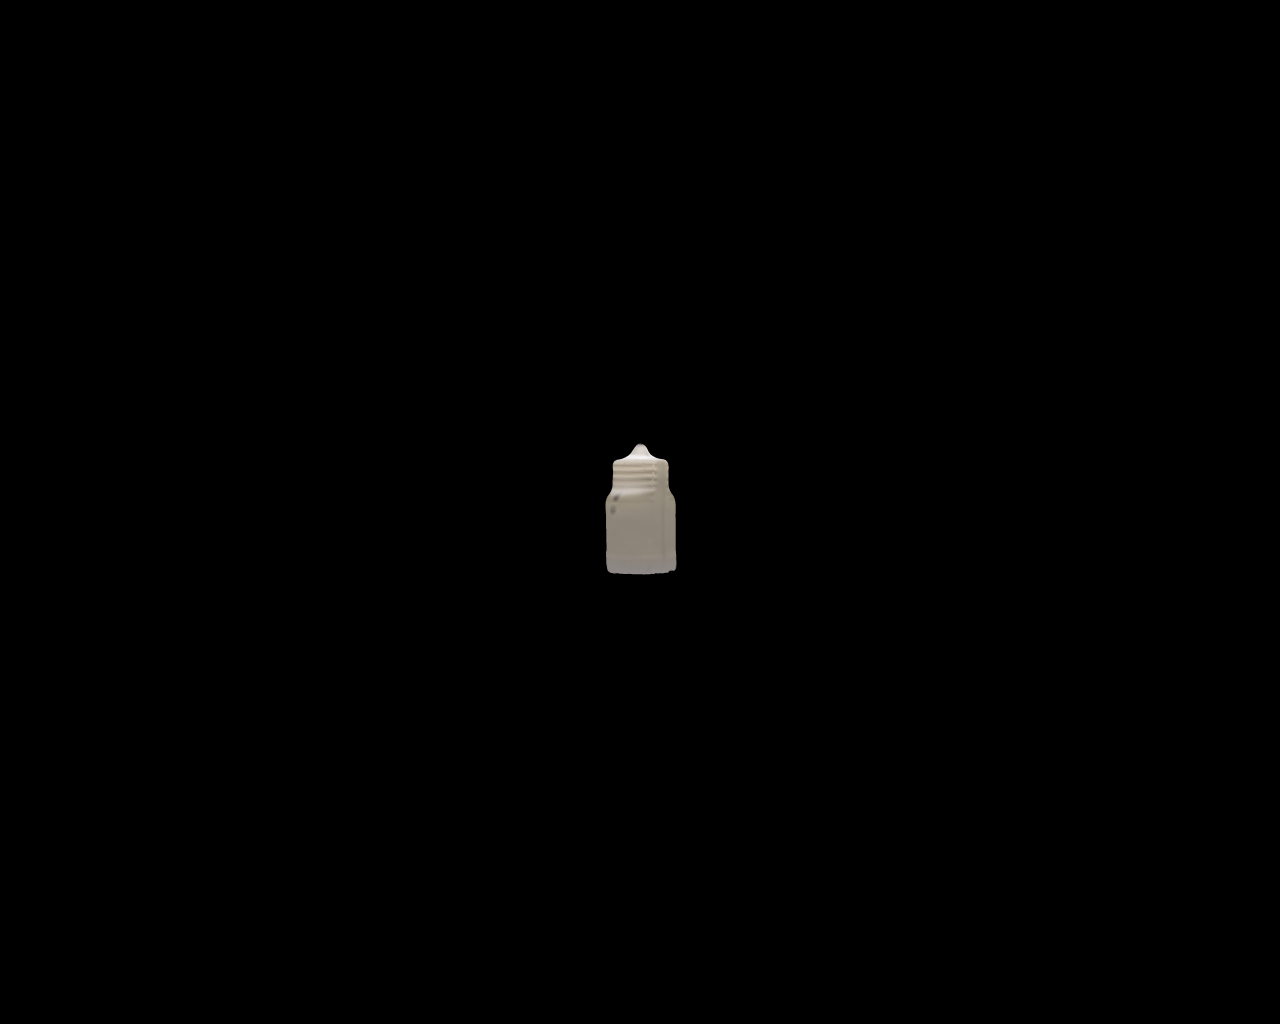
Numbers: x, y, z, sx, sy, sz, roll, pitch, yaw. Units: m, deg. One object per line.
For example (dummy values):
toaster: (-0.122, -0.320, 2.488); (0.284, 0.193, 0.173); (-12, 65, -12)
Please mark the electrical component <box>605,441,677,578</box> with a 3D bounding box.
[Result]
electrical component: (0.001, -0.003, 0.650); (0.043, 0.081, 0.043); (0, 2, 0)
